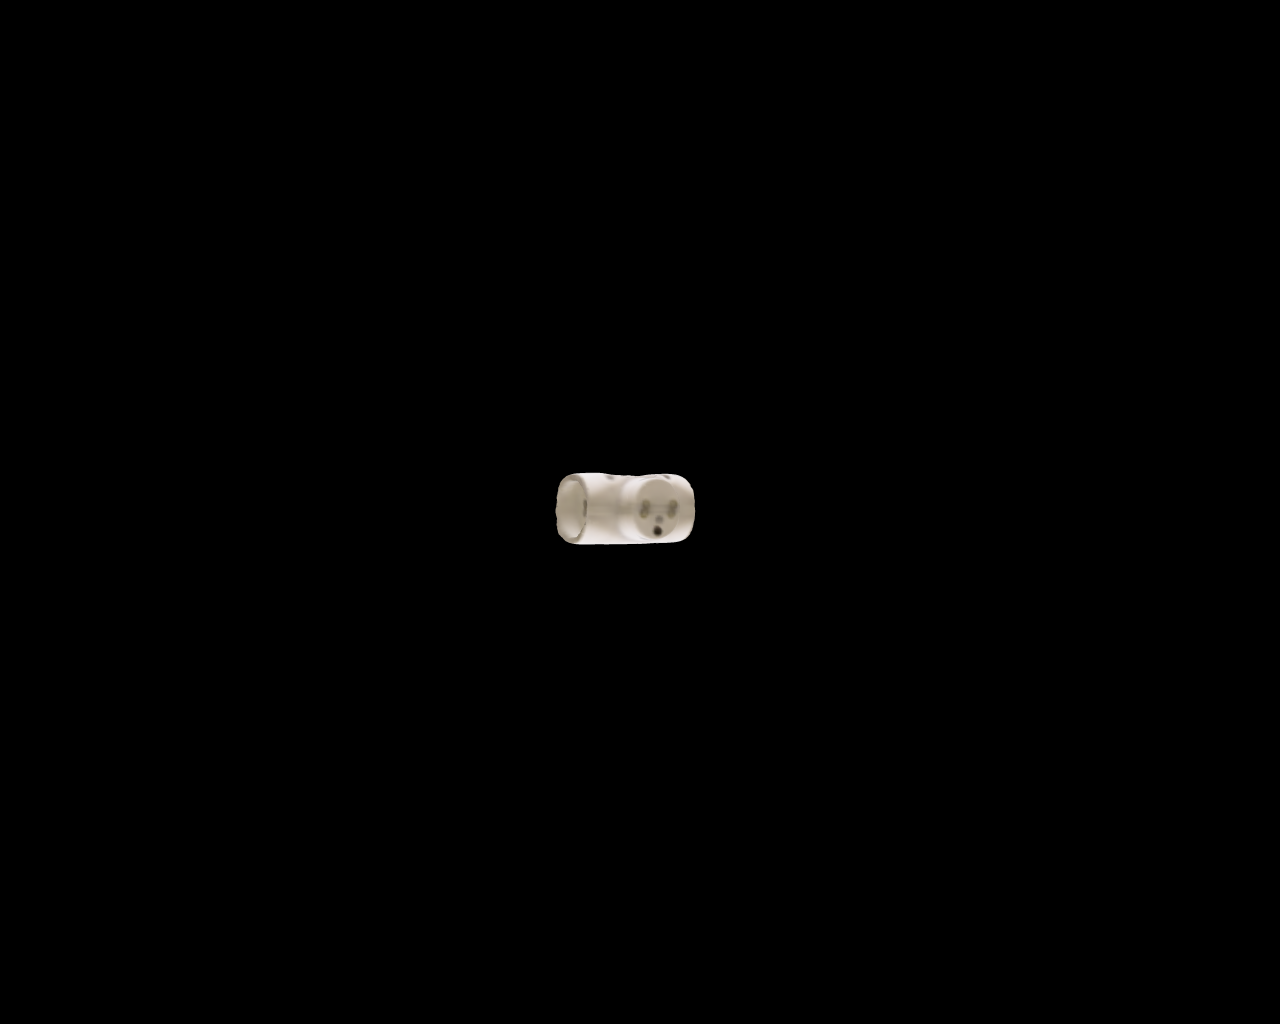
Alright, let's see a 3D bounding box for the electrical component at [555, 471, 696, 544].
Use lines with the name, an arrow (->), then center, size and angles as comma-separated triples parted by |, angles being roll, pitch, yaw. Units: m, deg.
electrical component -> 0.001, -0.003, 0.650 | 0.077, 0.044, 0.079 | 0, 0, -32
